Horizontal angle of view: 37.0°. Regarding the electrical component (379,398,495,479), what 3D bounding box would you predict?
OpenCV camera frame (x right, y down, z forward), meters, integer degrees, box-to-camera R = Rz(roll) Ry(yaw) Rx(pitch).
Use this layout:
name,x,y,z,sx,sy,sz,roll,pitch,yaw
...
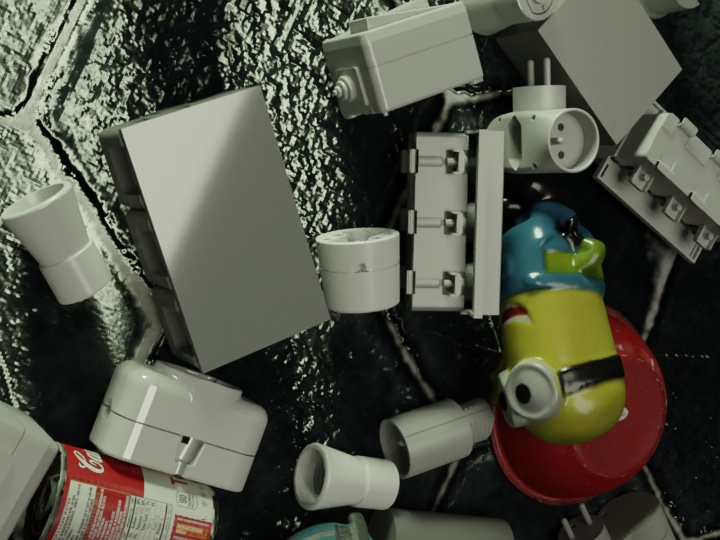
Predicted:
name,x,y,z,sx,sy,sz,roll,pitch,yaw
electrical component,0.059,0.114,0.758,0.081,0.043,0.043,-15,102,-25

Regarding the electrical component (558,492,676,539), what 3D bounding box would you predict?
name,x,y,z,sx,sy,sz,roll,pitch,yaw
electrical component,0.176,0.213,0.823,0.138,0.052,0.073,-34,109,-21

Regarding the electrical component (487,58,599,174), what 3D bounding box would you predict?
name,x,y,z,sx,sy,sz,roll,pitch,yaw
electrical component,0.125,-0.107,0.751,0.043,0.077,0.079,-5,97,-27

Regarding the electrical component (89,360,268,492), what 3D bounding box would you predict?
name,x,y,z,sx,sy,sz,roll,pitch,yaw
electrical component,-0.109,0.093,0.663,0.095,0.054,0.059,22,85,-27

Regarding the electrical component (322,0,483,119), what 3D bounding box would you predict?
name,x,y,z,sx,sy,sz,roll,pitch,yaw
electrical component,0.021,-0.138,0.703,0.096,0.062,0.061,-23,105,-24

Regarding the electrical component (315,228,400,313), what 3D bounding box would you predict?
name,x,y,z,sx,sy,sz,roll,pitch,yaw
electrical component,0.000,0.000,0.711,0.055,0.055,0.047,-10,103,-26

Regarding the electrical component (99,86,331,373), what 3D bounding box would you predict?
name,x,y,z,sx,sy,sz,roll,pitch,yaw
electrical component,-0.089,-0.026,0.657,0.089,0.062,0.150,-22,105,-24

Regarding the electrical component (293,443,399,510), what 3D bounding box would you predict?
name,x,y,z,sx,sy,sz,roll,pitch,yaw
electrical component,-0.007,0.143,0.729,0.065,0.044,0.044,14,89,-33

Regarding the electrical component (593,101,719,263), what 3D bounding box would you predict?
name,x,y,z,sx,sy,sz,roll,pitch,yaw
electrical component,0.246,-0.069,0.825,0.121,0.063,0.078,36,78,-26

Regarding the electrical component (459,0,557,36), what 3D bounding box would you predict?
name,x,y,z,sx,sy,sz,roll,pitch,yaw
electrical component,0.104,-0.186,0.738,0.044,0.065,0.044,-4,98,-28

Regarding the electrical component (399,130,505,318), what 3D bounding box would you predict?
name,x,y,z,sx,sy,sz,roll,pitch,yaw
electrical component,0.061,-0.033,0.728,0.063,0.079,0.121,1,95,-6

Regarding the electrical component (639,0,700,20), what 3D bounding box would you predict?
name,x,y,z,sx,sy,sz,roll,pitch,yaw
electrical component,0.232,-0.212,0.813,0.040,0.046,0.040,-3,96,-27

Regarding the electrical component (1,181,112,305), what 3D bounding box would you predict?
name,x,y,z,sx,sy,sz,roll,pitch,yaw
electrical component,-0.174,-0.013,0.627,0.044,0.044,0.065,-33,114,-21

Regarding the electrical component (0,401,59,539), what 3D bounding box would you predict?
name,x,y,z,sx,sy,sz,roll,pitch,yaw
electrical component,-0.206,0.107,0.590,0.061,0.096,0.061,33,80,-26
